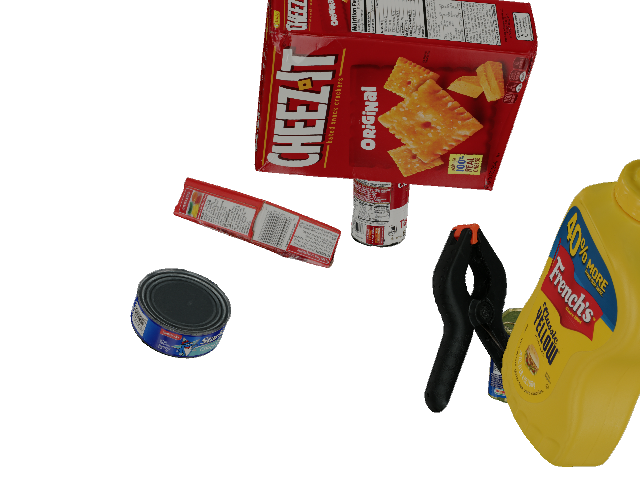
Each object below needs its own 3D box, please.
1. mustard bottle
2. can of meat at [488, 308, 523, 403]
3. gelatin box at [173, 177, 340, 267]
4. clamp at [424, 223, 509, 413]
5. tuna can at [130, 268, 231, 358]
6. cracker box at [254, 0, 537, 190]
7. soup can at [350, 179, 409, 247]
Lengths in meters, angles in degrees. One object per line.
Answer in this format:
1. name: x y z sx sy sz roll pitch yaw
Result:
1. mustard bottle: 0.152 0.028 0.562 0.058 0.192 0.096 3 43 -12
2. can of meat: 0.223 0.128 1.186 0.058 0.084 0.102 8 12 24
3. gelatin box: -0.041 -0.011 0.711 0.073 0.030 0.089 19 -1 38
4. clamp: 0.132 0.074 0.971 0.120 0.171 0.039 -15 2 -39
5. tuna can: -0.126 0.065 0.956 0.086 0.034 0.086 16 34 -11
6. cracker box: 0.056 -0.123 0.892 0.213 0.072 0.164 4 -39 -5
7. soup can: 0.070 -0.051 1.253 0.068 0.102 0.068 1 28 -1
